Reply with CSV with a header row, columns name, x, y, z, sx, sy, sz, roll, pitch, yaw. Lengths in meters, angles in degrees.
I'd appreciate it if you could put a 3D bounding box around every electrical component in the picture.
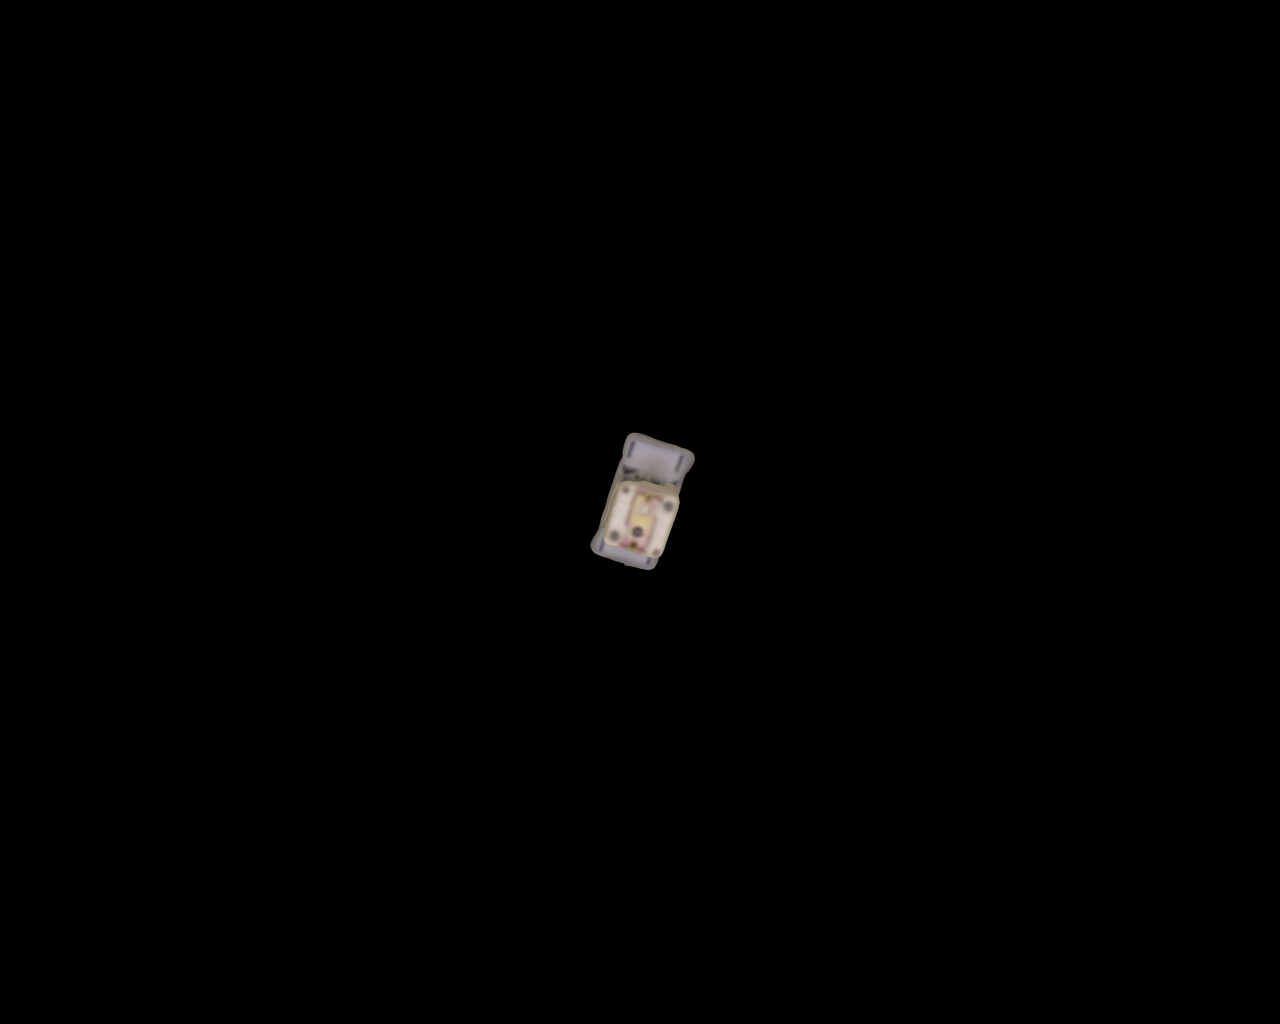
name,x,y,z,sx,sy,sz,roll,pitch,yaw
electrical component,0.001,-0.003,0.650,0.042,0.081,0.064,17,16,-5
